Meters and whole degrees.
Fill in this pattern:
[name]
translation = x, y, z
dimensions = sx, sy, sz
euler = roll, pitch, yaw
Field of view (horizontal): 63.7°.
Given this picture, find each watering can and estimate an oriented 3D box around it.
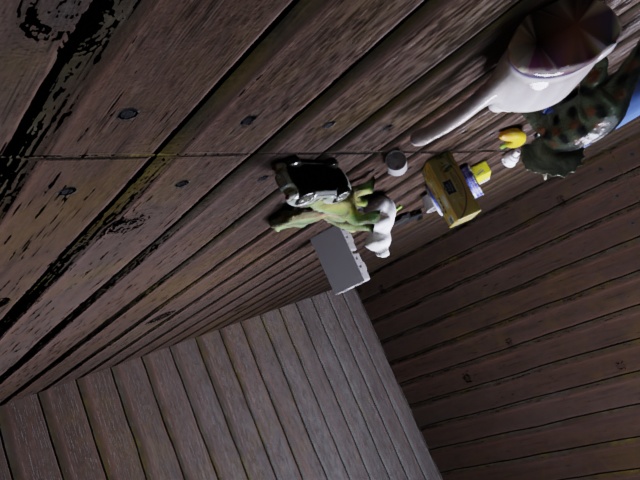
[watering can]
translation = 0.303, -0.246, 0.789
dimensions = 0.347, 0.105, 0.223
euler = -25, 169, 3

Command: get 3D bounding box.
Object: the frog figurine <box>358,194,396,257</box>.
[frog figurine]
translation = 0.163, -0.039, 1.381
dimensions = 0.123, 0.161, 0.136
euler = -25, 168, -5

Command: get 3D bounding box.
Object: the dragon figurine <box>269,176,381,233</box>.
[dragon figurine]
translation = 0.004, -0.059, 1.173
dimensions = 0.243, 0.124, 0.404
euler = -5, 165, -8
